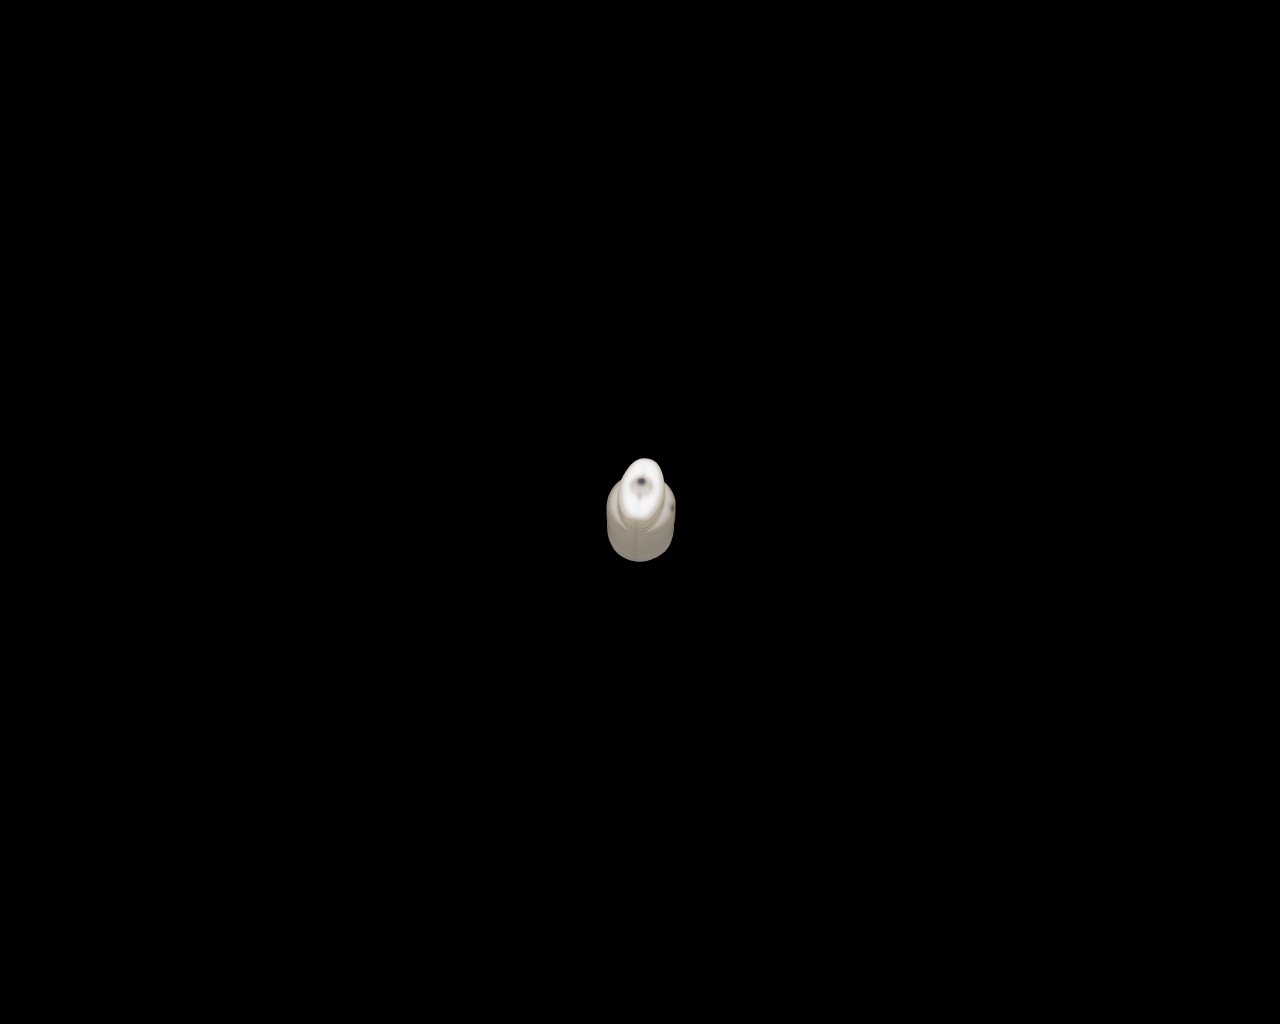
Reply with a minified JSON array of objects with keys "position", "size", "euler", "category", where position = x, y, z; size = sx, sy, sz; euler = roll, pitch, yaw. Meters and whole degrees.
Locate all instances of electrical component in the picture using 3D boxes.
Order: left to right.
[{"position":[0.001,-0.003,0.650],"size":[0.043,0.043,0.080],"euler":[0,-24,0],"category":"electrical component"}]
